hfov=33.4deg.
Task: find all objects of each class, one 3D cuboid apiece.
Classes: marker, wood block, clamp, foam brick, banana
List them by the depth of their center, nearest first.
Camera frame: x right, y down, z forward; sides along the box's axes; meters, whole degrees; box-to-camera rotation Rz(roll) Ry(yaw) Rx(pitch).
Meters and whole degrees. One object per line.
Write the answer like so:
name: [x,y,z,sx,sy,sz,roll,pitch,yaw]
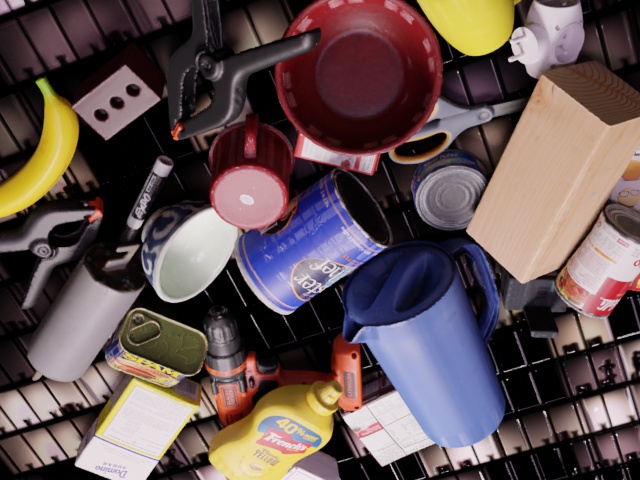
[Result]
clamp: [-0.091,-0.172,1.035,0.165,0.036,0.210,39,128,17]
foam brick: [-0.201,-0.150,1.074,0.078,0.051,0.053,-34,119,20]
wood block: [0.242,-0.068,1.084,0.090,0.091,0.206,-18,142,-37]
banana: [-0.306,-0.083,1.131,0.069,0.037,0.198,37,117,-3]
marker: [-0.192,-0.041,1.169,0.020,0.020,0.121,23,121,-16]
clamp: [-0.306,0.012,1.192,0.171,0.039,0.120,-22,135,11]

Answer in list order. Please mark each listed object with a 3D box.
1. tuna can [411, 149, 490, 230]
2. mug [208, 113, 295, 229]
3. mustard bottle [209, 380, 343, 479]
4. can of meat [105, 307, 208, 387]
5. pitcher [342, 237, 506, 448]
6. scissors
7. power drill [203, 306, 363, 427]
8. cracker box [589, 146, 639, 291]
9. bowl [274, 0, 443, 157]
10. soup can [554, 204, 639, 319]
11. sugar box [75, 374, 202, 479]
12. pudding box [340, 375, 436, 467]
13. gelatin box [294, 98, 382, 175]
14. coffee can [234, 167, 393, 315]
tuna can: [0.143,-0.053,1.157,0.086,0.033,0.086,-1,124,-1]
mug: [-0.071,-0.074,1.110,0.093,0.081,0.117,4,124,-4]
mustard bottle: [-0.041,0.223,1.264,0.096,0.058,0.192,34,123,-21]
can of meat: [-0.193,0.128,1.244,0.102,0.057,0.084,24,153,-16]
pitcher: [0.138,0.121,1.231,0.149,0.145,0.242,-12,128,22]
scissors: [0.154,-0.144,1.107,0.202,0.016,0.096,-26,121,15]
power drill: [-0.044,0.149,1.281,0.187,0.057,0.184,-3,128,4]
cracker box: [0.373,-0.046,1.145,0.164,0.072,0.214,6,123,-5]
bowl: [0.038,-0.163,1.045,0.162,0.055,0.162,0,95,4]
soup can: [0.297,0.022,1.105,0.068,0.068,0.102,18,123,-13]
sugar box: [-0.229,0.233,1.342,0.093,0.048,0.176,27,124,-18]
pudding box: [0.089,0.226,1.346,0.090,0.039,0.113,-27,123,15]
gelatin box: [0.024,-0.114,1.110,0.089,0.030,0.073,14,124,2]
coffee can: [-0.008,0.001,1.150,0.140,0.103,0.102,-35,118,20]
